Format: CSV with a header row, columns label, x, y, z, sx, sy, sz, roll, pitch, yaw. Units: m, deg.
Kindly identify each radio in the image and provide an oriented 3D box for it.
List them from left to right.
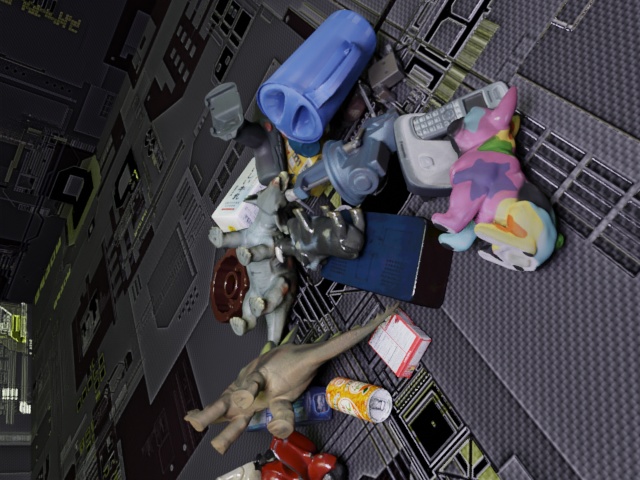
label,x,y,z,sx,sy,sz,roll,pitch,yaw
radio,0.105,0.024,0.880,0.230,0.073,0.131,10,85,52

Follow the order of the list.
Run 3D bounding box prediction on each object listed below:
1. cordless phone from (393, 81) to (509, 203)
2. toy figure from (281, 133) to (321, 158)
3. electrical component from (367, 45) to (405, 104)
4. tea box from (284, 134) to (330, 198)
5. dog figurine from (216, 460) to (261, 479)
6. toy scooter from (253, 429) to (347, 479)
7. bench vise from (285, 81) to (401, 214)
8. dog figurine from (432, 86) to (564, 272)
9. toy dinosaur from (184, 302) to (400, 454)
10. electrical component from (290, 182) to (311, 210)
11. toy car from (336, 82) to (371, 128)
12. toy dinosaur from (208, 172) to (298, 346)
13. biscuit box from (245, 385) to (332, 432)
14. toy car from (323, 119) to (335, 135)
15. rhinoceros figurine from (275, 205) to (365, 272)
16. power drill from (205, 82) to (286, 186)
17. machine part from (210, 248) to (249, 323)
label,x,y,z,sx,sy,sz,roll,pitch,yaw
cordless phone,0.211,-0.150,0.811,0.184,0.088,0.147,-24,56,25
toy figure,-0.044,-0.209,1.058,0.058,0.064,0.155,-29,39,-4
electrical component,0.122,-0.305,1.005,0.078,0.045,0.102,-33,52,25
tea box,-0.026,-0.183,1.132,0.098,0.068,0.170,-50,41,28
dog figurine,-0.118,0.517,0.983,0.172,0.121,0.191,-49,57,34
toy scooter,-0.053,0.376,0.905,0.184,0.135,0.075,-36,11,36
bench vise,0.041,-0.137,0.942,0.241,0.128,0.224,-25,40,29
dog figurine,0.243,-0.086,0.707,0.192,0.108,0.219,19,79,32
toy dinosaur,-0.069,0.228,0.902,0.471,0.105,0.198,-28,15,32
electrical component,-0.049,-0.102,1.171,0.094,0.021,0.063,39,109,51
toy car,0.044,-0.318,1.096,0.089,0.053,0.202,-59,38,42
toy dinosaur,-0.099,0.061,1.072,0.131,0.192,0.404,10,113,40
biscuit box,-0.061,0.316,0.995,0.203,0.062,0.059,-28,55,44
toy car,-0.014,-0.282,1.115,0.056,0.073,0.202,-26,34,11
rhinoceros figurine,-0.002,-0.003,0.906,0.190,0.073,0.112,-3,97,45
power drill,-0.142,-0.232,1.080,0.086,0.207,0.232,-17,71,15
machine part,-0.196,0.107,1.259,0.179,0.056,0.179,-22,61,48
